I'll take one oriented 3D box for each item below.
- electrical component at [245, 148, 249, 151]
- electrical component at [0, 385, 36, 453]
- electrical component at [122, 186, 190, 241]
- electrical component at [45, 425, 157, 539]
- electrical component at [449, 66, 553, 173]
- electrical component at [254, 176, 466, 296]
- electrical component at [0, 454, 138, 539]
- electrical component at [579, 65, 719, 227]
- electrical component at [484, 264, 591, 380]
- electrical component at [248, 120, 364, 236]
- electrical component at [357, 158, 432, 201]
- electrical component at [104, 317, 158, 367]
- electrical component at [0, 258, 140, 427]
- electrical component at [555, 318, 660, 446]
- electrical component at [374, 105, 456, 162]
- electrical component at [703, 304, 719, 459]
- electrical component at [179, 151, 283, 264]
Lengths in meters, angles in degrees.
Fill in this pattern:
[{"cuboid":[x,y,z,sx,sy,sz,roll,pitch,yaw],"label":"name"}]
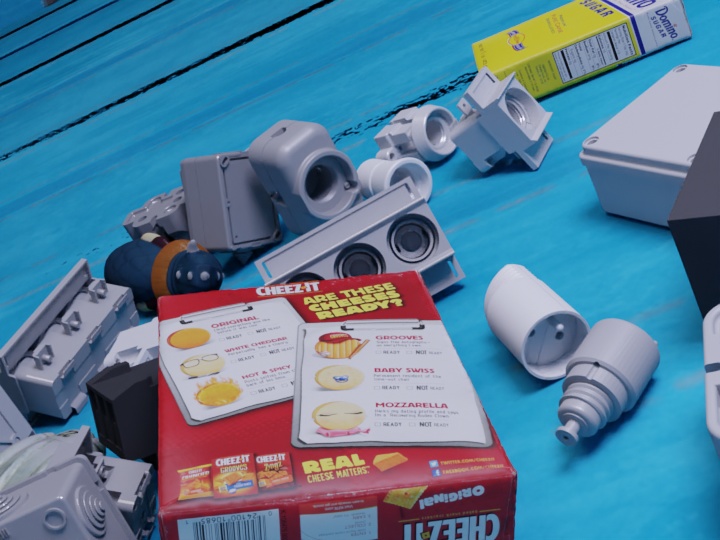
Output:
[{"cuboid":[-0.086,-0.084,0.979,0.035,0.061,0.035,-22,28,13],"label":"electrical component"},{"cuboid":[-0.295,0.126,0.767,0.056,0.108,0.108,-14,31,20],"label":"electrical component"},{"cuboid":[-0.166,-0.035,0.976,0.078,0.057,0.058,-18,29,19],"label":"electrical component"},{"cuboid":[-0.159,0.140,0.657,0.064,0.081,0.042,7,37,5],"label":"electrical component"},{"cuboid":[0.108,-0.113,0.842,0.064,0.081,0.042,-34,16,46],"label":"electrical component"},{"cuboid":[0.000,0.000,0.748,0.121,0.078,0.063,-29,-1,-1],"label":"electrical component"},{"cuboid":[-0.177,0.166,0.604,0.100,0.099,0.048,-25,15,6],"label":"electrical component"},{"cuboid":[0.220,-0.080,0.695,0.109,0.056,0.109,-38,29,-18],"label":"electrical component"},{"cuboid":[0.099,0.027,0.639,0.043,0.043,0.081,-30,27,-3],"label":"electrical component"},{"cuboid":[-0.041,-0.072,0.880,0.054,0.095,0.059,-41,30,-21],"label":"electrical component"},{"cuboid":[0.024,-0.072,0.880,0.044,0.044,0.065,-38,24,-17],"label":"electrical component"},{"cuboid":[-0.155,0.064,0.814,0.064,0.042,0.081,-17,29,24],"label":"electrical component"},{"cuboid":[-0.234,0.060,0.867,0.063,0.078,0.121,10,41,19],"label":"electrical component"},{"cuboid":[0.126,0.060,0.563,0.040,0.040,0.078,3,41,45],"label":"electrical component"},{"cuboid":[0.051,-0.115,0.923,0.055,0.048,0.066,-6,35,50],"label":"electrical component"},{"cuboid":[0.189,0.061,0.482,0.054,0.059,0.095,-15,31,25],"label":"electrical component"},{"cuboid":[-0.112,-0.053,0.923,0.061,0.096,0.062,-1,9,42],"label":"electrical component"}]
